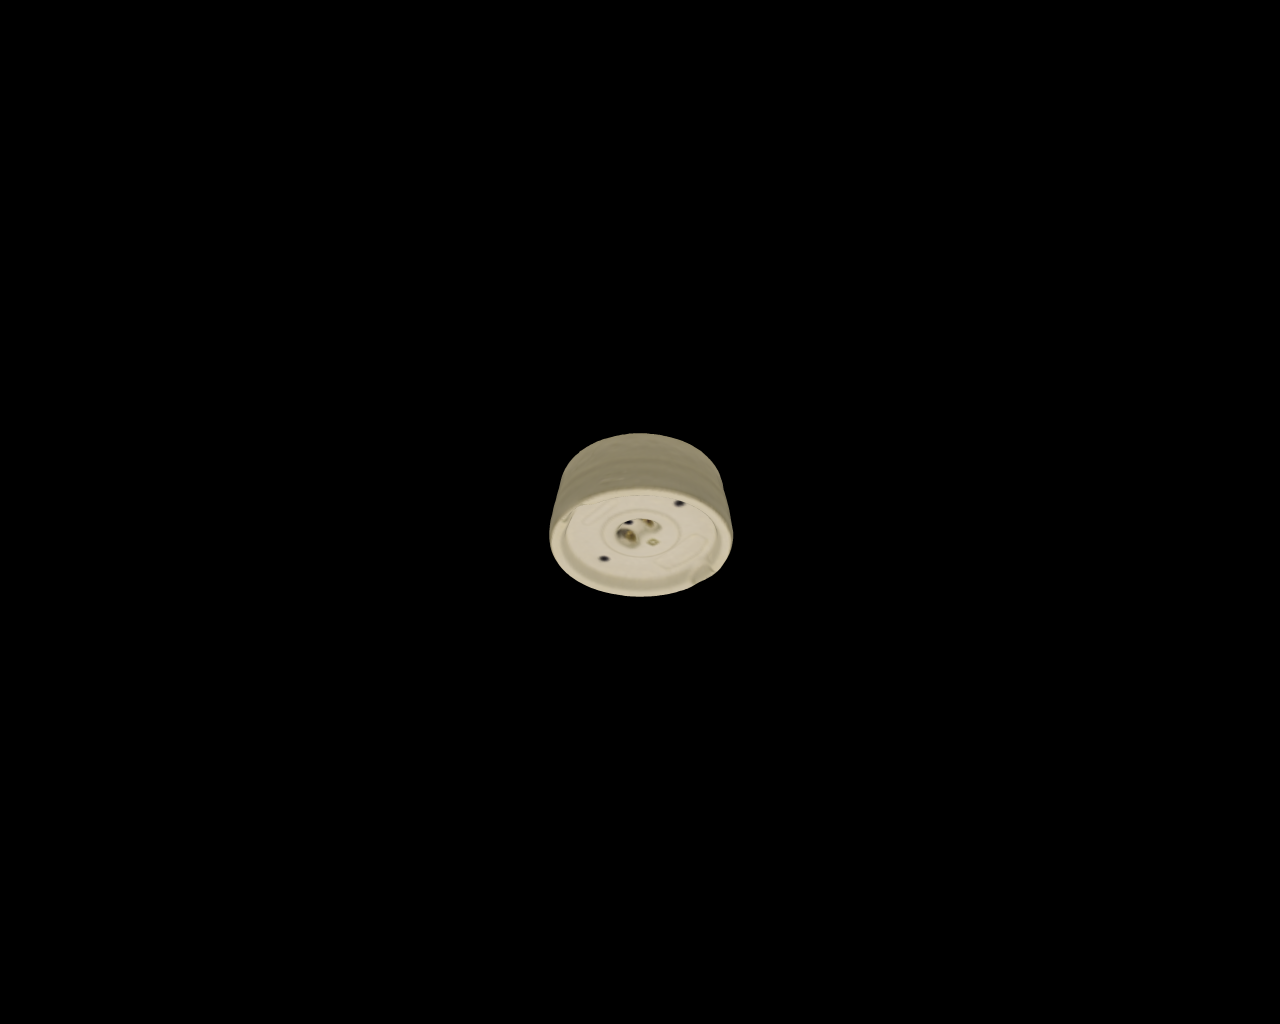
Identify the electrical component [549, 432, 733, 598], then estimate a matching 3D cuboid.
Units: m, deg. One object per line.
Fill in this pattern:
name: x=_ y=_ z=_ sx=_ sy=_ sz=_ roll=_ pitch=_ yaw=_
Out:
electrical component: x=0.001 y=-0.003 z=0.650 sx=0.108 sy=0.060 sz=0.108 roll=0 pitch=-39 yaw=0
